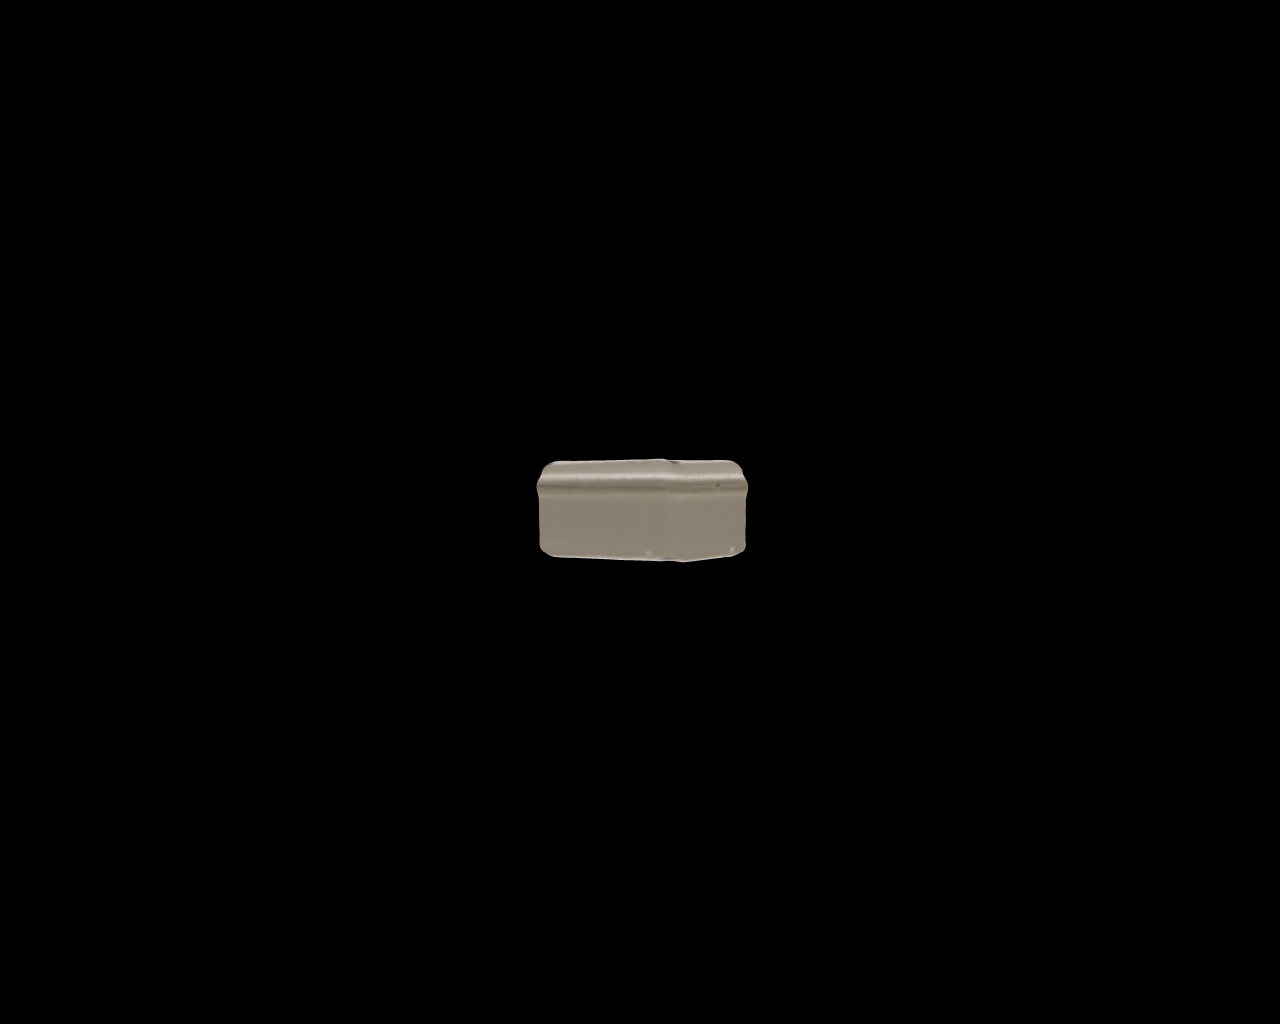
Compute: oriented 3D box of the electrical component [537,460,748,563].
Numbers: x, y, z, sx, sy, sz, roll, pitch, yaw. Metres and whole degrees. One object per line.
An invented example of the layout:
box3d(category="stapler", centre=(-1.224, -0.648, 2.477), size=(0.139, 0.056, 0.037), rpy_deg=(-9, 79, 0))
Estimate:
box3d(category="electrical component", centre=(0.001, -0.003, 0.650), size=(0.113, 0.057, 0.078), rpy_deg=(2, 3, 40))
